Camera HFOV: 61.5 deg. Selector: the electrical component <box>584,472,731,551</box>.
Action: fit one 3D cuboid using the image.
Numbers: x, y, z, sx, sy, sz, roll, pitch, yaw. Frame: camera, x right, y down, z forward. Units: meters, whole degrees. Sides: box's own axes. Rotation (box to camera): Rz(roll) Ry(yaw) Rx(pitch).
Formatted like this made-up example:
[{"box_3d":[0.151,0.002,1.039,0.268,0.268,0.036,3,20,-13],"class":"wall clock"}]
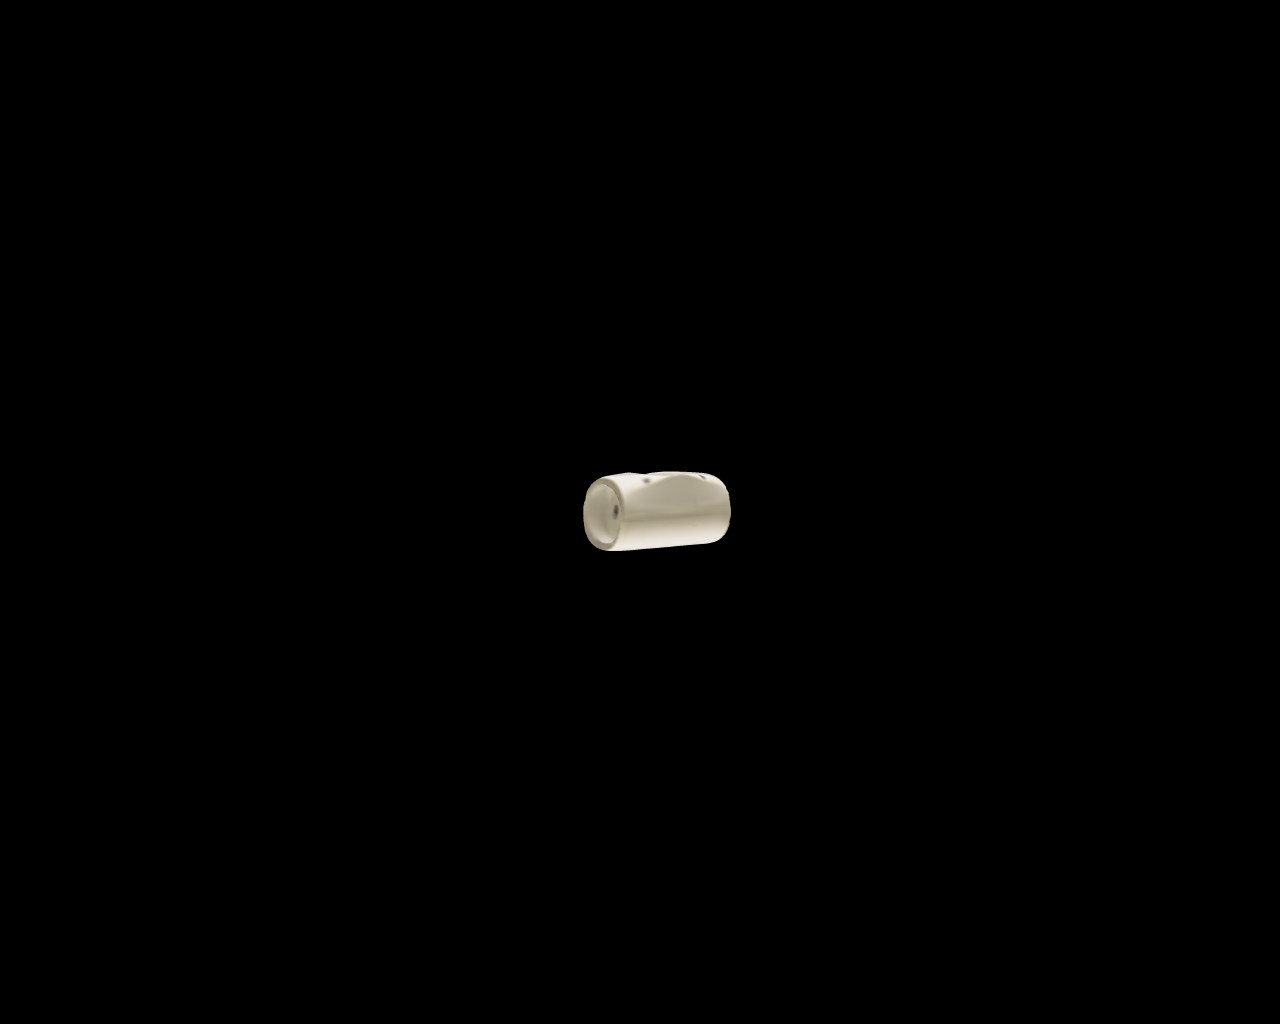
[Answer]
[{"box_3d":[0.001,-0.003,0.650,0.077,0.043,0.079,-4,7,-33],"class":"electrical component"}]
